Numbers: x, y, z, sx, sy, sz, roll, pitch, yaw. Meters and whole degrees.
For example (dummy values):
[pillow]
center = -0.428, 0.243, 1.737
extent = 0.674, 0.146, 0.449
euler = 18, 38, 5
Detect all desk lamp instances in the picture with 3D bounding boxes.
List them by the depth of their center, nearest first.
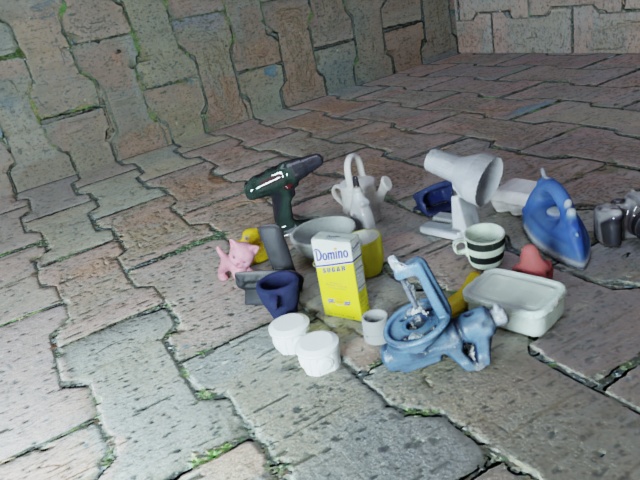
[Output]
[desk lamp]
center = 0.329, -0.111, 1.359
extent = 0.202, 0.214, 0.118
euler = 13, 35, 44

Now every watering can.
[watering can]
center = 0.111, -0.142, 1.553
extent = 0.172, 0.194, 0.101
euler = -7, 25, 11

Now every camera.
[camera]
center = 0.661, -0.040, 1.184
extent = 0.143, 0.101, 0.136
euler = -11, 24, 3

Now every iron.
[iron]
center = 0.518, -0.056, 1.236
extent = 0.118, 0.142, 0.258
euler = -10, 24, 5

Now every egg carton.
[egg carton]
center = 0.509, -0.105, 1.435
extent = 0.107, 0.069, 0.149
euler = -28, 28, -30

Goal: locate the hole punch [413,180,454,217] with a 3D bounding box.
[hole punch]
center = 0.308, -0.123, 1.543
extent = 0.109, 0.091, 0.101
euler = -18, 25, -11

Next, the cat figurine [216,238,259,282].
[cat figurine]
center = -0.203, 0.043, 1.395
extent = 0.127, 0.118, 0.067
euler = 7, 31, 36

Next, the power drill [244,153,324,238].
[power drill]
center = -0.084, -0.120, 1.580
extent = 0.229, 0.209, 0.075
euler = -13, 24, 0

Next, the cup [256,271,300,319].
[cup]
center = -0.080, 0.130, 1.176
extent = 0.091, 0.095, 0.117
euler = -9, 25, 8

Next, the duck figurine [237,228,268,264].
[duck figurine]
center = -0.168, 0.008, 1.492
extent = 0.105, 0.086, 0.077
euler = -20, 25, -16

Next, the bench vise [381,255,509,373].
[bench vise]
center = 0.191, 0.110, 0.938
extent = 0.207, 0.220, 0.121
euler = -16, 25, -7

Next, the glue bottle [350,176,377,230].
[glue bottle]
center = 0.103, -0.080, 1.448
extent = 0.037, 0.173, 0.077
euler = -26, 28, -27

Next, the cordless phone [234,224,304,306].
[cordless phone]
center = -0.123, 0.048, 1.264
extent = 0.147, 0.185, 0.094
euler = -4, 26, 17

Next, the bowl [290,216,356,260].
[bowl]
center = 0.013, 0.005, 1.426
extent = 0.167, 0.075, 0.167
euler = -10, 24, 5

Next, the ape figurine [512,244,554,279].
[ape figurine]
center = 0.414, 0.050, 1.118
extent = 0.077, 0.092, 0.076
euler = -3, 26, 20
